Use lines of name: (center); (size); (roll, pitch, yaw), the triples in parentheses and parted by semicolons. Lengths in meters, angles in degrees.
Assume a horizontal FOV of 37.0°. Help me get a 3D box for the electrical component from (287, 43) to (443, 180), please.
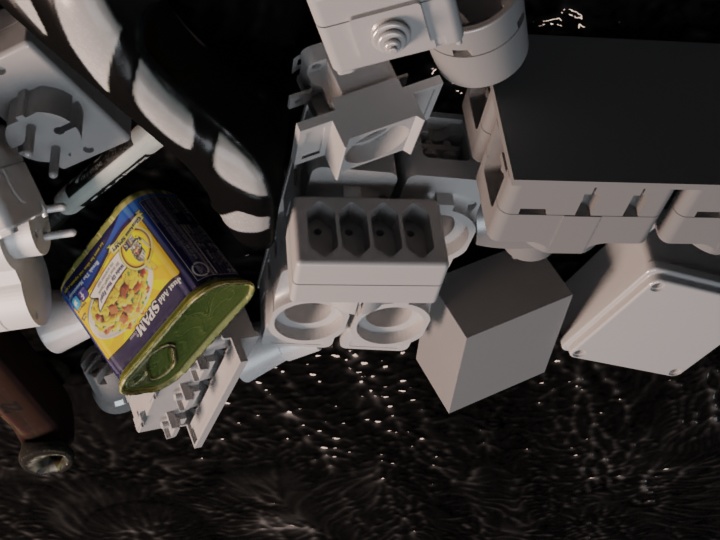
electrical component: (-0.002, -0.090, 0.568); (0.081, 0.063, 0.042); (-20, 166, -15)

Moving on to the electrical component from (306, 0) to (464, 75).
electrical component: (0.008, -0.138, 0.482); (0.062, 0.096, 0.061); (-13, 144, 9)

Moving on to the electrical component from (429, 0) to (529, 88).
electrical component: (0.058, -0.126, 0.545); (0.055, 0.055, 0.047); (-13, 148, 10)

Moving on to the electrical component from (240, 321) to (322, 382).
electrical component: (-0.061, 0.052, 0.790); (0.065, 0.044, 0.044); (-20, 143, 10)

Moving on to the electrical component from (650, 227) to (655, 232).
electrical component: (0.184, -0.053, 0.675); (0.045, 0.045, 0.055); (16, 140, -28)

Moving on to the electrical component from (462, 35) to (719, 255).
electrical component: (0.158, -0.069, 0.596); (0.186, 0.105, 0.060); (1, 144, -10)

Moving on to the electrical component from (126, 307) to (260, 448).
electrical component: (-0.124, 0.065, 0.757); (0.063, 0.078, 0.121); (-8, 148, -31)

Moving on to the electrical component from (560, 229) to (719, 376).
electrical component: (0.214, 0.021, 0.775); (0.109, 0.056, 0.108); (12, 141, -24)

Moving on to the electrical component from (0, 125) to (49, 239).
electrical component: (-0.221, -0.034, 0.546); (0.096, 0.061, 0.061); (-23, 100, 5)

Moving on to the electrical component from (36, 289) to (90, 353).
electrical component: (-0.187, 0.029, 0.734); (0.055, 0.045, 0.045); (-15, 144, 11)

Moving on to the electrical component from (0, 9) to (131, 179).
electrical component: (-0.162, -0.082, 0.554); (0.047, 0.075, 0.083); (-20, 143, 19)

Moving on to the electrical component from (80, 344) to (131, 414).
electrical component: (-0.187, 0.080, 0.812); (0.040, 0.040, 0.046); (-9, 139, 3)

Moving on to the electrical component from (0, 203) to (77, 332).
electrical component: (-0.205, -0.024, 0.629); (0.074, 0.052, 0.138); (-8, 129, 3)

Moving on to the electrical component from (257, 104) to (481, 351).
electrical component: (0.002, -0.017, 0.685); (0.105, 0.060, 0.186); (4, 144, -14)

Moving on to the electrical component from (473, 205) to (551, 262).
electrical component: (0.110, -0.032, 0.695); (0.077, 0.043, 0.079); (-7, 145, 2)

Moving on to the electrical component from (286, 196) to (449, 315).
electrical component: (0.000, 0.000, 0.611); (0.083, 0.047, 0.075); (1, 144, -10)
